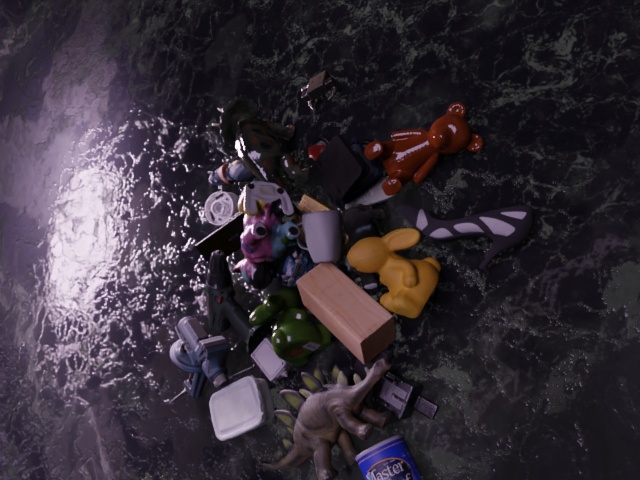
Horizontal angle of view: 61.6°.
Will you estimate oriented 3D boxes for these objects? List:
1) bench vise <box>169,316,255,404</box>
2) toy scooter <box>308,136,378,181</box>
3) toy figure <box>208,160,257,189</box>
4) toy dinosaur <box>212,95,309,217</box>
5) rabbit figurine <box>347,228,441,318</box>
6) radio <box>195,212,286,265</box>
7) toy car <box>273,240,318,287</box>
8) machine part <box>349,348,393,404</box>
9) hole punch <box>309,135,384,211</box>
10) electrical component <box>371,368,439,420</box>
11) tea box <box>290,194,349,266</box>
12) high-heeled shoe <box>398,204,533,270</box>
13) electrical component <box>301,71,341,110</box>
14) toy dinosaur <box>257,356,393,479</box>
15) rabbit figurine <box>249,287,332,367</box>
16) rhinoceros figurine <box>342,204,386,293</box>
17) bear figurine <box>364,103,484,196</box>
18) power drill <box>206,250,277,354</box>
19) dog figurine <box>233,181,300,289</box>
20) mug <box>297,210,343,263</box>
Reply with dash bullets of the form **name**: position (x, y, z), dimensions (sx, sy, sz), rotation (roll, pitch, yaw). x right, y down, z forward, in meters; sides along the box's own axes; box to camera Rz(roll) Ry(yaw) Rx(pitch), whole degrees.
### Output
- **bench vise**: position (-0.299, 0.318, 1.353), dimensions (0.224, 0.129, 0.240), rotation (38, 124, 26)
- **toy scooter**: position (0.044, -0.163, 1.218), dimensions (0.184, 0.075, 0.135), rotation (11, 89, 33)
- **toy figure**: position (-0.231, -0.176, 1.432), dimensions (0.155, 0.058, 0.064), rotation (-6, 99, 33)
- **toy dinosaur**: position (-0.142, -0.212, 1.265), dimensions (0.131, 0.192, 0.405), rotation (-56, 35, 23)
- **rabbit figurine**: position (0.140, 0.049, 1.034), dimensions (0.173, 0.122, 0.162), rotation (31, 92, 0)
- **radio**: position (-0.188, -0.033, 1.319), dimensions (0.230, 0.131, 0.073), rotation (-30, 102, 29)
- **toy car**: position (-0.043, 0.056, 1.213), dimensions (0.109, 0.103, 0.162), rotation (-69, 17, 4)
- **machine part**: position (0.096, 0.276, 1.110), dimensions (0.084, 0.039, 0.138), rotation (27, 95, 32)
- **hole punch**: position (0.056, -0.145, 1.129), dimensions (0.115, 0.092, 0.142), rotation (-47, 68, 33)
- **electrical component**: position (0.167, 0.309, 1.045), dimensions (0.119, 0.047, 0.074), rotation (29, 99, 39)
- **tea box**: position (0.017, -0.022, 1.210), dimensions (0.170, 0.068, 0.098), rotation (37, 103, 37)
- **high-heeled shoe**: position (0.271, -0.051, 1.022), dimensions (0.249, 0.086, 0.145), rotation (37, 100, 31)
- **electrical component**: position (0.000, -0.365, 1.311), dimensions (0.102, 0.045, 0.078), rotation (-25, 38, 28)
- **toy dinosaur**: position (0.001, 0.382, 1.106), dimensions (0.199, 0.105, 0.471), rotation (50, 122, 29)
- **rabbit figurine**: position (-0.078, 0.180, 1.205), dimensions (0.121, 0.159, 0.170), rotation (-49, 41, 31)
- **rhinoceros figurine**: position (0.097, 0.019, 1.105), dimensions (0.073, 0.112, 0.190), rotation (25, 135, 62)
- **bear figurine**: position (0.210, -0.182, 1.067), dimensions (0.196, 0.132, 0.120), rotation (-23, 93, 36)
- **power drill**: position (-0.202, 0.160, 1.286), dimensions (0.207, 0.086, 0.231), rotation (34, 131, 23)
- **dog figurine**: position (-0.135, -0.001, 1.182), dimensions (0.219, 0.108, 0.191), rotation (-56, 45, 52)
- **mug**: position (-0.002, -0.003, 1.127), dimensions (0.110, 0.080, 0.107), rotation (-10, 84, 26)
